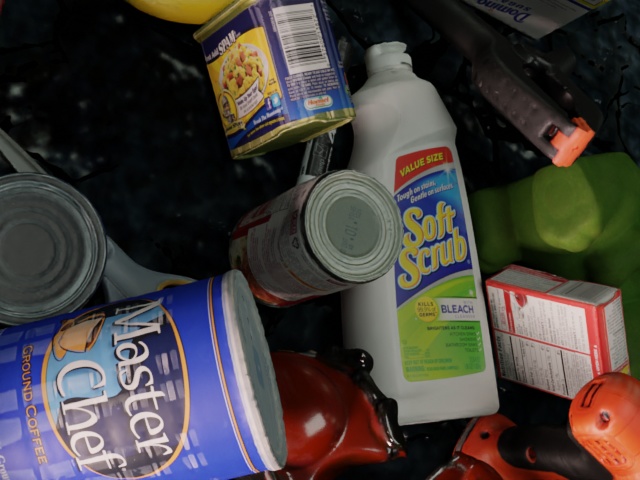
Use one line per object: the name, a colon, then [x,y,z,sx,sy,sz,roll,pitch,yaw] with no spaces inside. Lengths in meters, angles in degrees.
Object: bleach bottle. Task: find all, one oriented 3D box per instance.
bleach bottle: [0.052,-0.007,0.696,0.102,0.068,0.251,0,78,-31]

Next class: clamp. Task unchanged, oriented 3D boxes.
clamp: [0.143,-0.110,0.721,0.164,0.036,0.210,17,30,-29]

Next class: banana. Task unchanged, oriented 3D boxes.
banana: [-0.052,-0.177,0.688,0.197,0.037,0.069,-18,89,-30]

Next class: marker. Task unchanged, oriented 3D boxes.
marker: [0.003,-0.081,0.709,0.020,0.020,0.121,20,71,-24]

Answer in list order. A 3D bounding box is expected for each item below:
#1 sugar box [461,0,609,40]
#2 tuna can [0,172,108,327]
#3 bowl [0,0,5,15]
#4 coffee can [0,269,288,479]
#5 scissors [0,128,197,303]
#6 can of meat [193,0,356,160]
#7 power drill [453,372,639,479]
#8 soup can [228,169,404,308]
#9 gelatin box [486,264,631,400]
sugar box: [0.174,-0.202,0.736,0.093,0.177,0.048,22,72,-24]
tuna can: [-0.159,0.006,0.582,0.086,0.034,0.086,1,85,-14]
bowl: [-0.251,-0.144,0.562,0.161,0.055,0.162,6,77,-27]
coffee can: [-0.096,0.081,0.539,0.140,0.103,0.103,-14,86,2]
scissors: [-0.132,0.026,0.615,0.201,0.016,0.096,36,65,-17]
can of meat: [-0.028,-0.101,0.649,0.057,0.102,0.084,-15,89,-31]
power drill: [0.183,0.157,0.661,0.184,0.188,0.057,45,61,-12]
soup can: [-0.004,0.001,0.640,0.068,0.102,0.068,6,76,-28]
gelatin box: [0.149,0.060,0.672,0.030,0.089,0.073,-27,115,-34]
